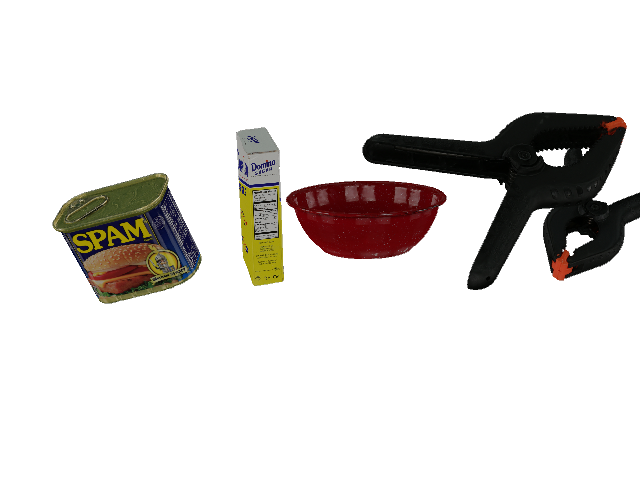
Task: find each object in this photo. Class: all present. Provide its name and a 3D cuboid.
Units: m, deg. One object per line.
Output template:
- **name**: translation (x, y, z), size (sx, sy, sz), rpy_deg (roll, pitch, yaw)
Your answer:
- **clamp**: translation (0.158, -0.046, 0.838), size (0.209, 0.165, 0.036), rpy_deg (-15, -37, -15)
- **bowl**: translation (0.047, -0.019, 1.076), size (0.162, 0.055, 0.162), rpy_deg (-2, 14, 0)
- **sugar box**: translation (-0.076, -0.042, 1.325), size (0.048, 0.176, 0.093), rpy_deg (-9, 25, -10)
- **clamp**: translation (0.270, -0.031, 1.086), size (0.120, 0.039, 0.171), rpy_deg (29, 54, 32)
- **can of meat**: translation (-0.162, 0.000, 0.908), size (0.102, 0.084, 0.057), rpy_deg (-13, 31, 16)
